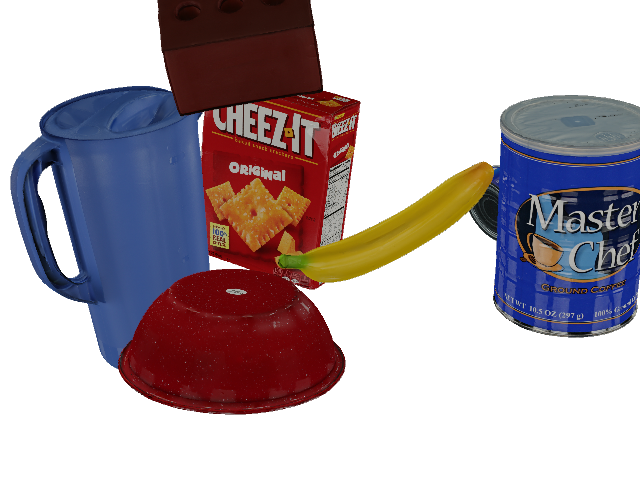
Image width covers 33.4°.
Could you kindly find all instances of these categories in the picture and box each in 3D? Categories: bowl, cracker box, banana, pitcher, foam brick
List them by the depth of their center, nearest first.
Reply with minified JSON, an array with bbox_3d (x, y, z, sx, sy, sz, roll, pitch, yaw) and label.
[{"bbox_3d":[-0.041,-0.105,0.549,0.078,0.053,0.051,-10,-32,2],"label":"foam brick"},{"bbox_3d":[-0.061,0.061,0.751,0.162,0.055,0.162,2,19,-1],"label":"bowl"},{"bbox_3d":[0.064,-0.007,0.920,0.198,0.037,0.069,-27,-16,9],"label":"banana"},{"bbox_3d":[-0.169,-0.004,0.943,0.149,0.243,0.145,-3,26,4],"label":"pitcher"},{"bbox_3d":[-0.053,-0.068,1.201,0.164,0.214,0.072,19,28,23],"label":"cracker box"}]

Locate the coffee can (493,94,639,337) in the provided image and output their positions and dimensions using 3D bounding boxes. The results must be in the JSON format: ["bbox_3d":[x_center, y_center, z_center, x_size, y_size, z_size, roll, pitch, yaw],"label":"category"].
[{"bbox_3d":[0.174,-0.019,0.742,0.103,0.140,0.103,-2,26,1],"label":"coffee can"}]

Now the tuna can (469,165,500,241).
[{"bbox_3d":[0.206,-0.040,1.216,0.033,0.086,0.086,-33,15,-24],"label":"tuna can"}]
